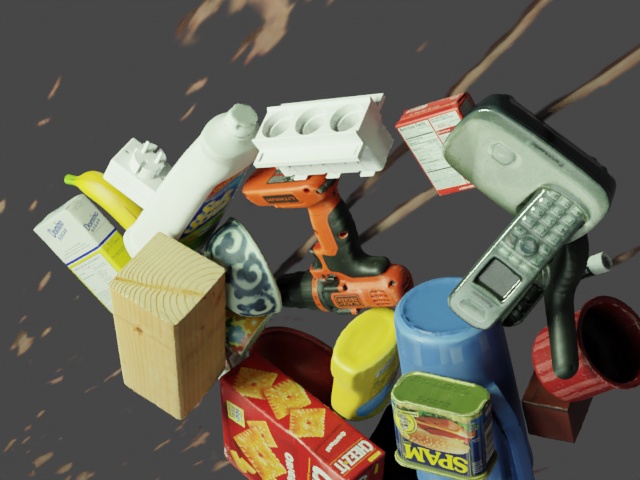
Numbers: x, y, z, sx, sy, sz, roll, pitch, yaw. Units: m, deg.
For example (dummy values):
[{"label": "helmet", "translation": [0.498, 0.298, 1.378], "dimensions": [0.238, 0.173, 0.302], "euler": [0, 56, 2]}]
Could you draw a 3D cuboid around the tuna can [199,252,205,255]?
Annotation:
[{"label": "tuna can", "translation": [-0.150, 0.059, 1.288], "dimensions": [0.034, 0.086, 0.086], "euler": [27, 140, 7]}]

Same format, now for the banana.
[{"label": "banana", "translation": [-0.227, -0.020, 1.306], "dimensions": [0.197, 0.037, 0.070], "euler": [47, 158, -11]}]

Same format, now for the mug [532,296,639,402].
[{"label": "mug", "translation": [0.274, 0.113, 1.054], "dimensions": [0.117, 0.093, 0.082], "euler": [9, 155, -26]}]

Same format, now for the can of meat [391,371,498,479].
[{"label": "can of meat", "translation": [0.123, 0.184, 1.061], "dimensions": [0.102, 0.057, 0.084], "euler": [9, 124, 28]}]

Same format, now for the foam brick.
[{"label": "foam brick", "translation": [0.250, 0.163, 1.117], "dimensions": [0.053, 0.078, 0.051], "euler": [6, 134, 32]}]

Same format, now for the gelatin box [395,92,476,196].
[{"label": "gelatin box", "translation": [0.124, -0.089, 0.995], "dimensions": [0.073, 0.030, 0.089], "euler": [-13, 121, 43]}]

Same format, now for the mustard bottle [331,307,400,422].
[{"label": "mustard bottle", "translation": [0.053, 0.157, 1.230], "dimensions": [0.058, 0.096, 0.192], "euler": [34, 153, 20]}]

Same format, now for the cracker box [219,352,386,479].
[{"label": "cracker box", "translation": [-0.026, 0.259, 1.275], "dimensions": [0.214, 0.072, 0.164], "euler": [35, 142, 31]}]

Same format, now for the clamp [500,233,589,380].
[{"label": "clamp", "translation": [0.213, 0.034, 1.013], "dimensions": [0.120, 0.039, 0.171], "euler": [28, 117, 59]}]

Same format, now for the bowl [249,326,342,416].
[{"label": "bowl", "translation": [-0.033, 0.186, 1.355], "dimensions": [0.162, 0.055, 0.162], "euler": [20, 138, 18]}]

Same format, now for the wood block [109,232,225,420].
[{"label": "wood block", "translation": [-0.166, 0.101, 1.188], "dimensions": [0.091, 0.090, 0.206], "euler": [30, 146, 16]}]

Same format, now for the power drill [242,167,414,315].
[{"label": "power drill", "translation": [-0.008, 0.001, 1.157], "dimensions": [0.185, 0.057, 0.187], "euler": [-6, 128, 36]}]

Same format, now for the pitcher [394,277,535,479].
[{"label": "pitcher", "translation": [0.157, 0.167, 1.144], "dimensions": [0.149, 0.144, 0.243], "euler": [0, 127, 21]}]

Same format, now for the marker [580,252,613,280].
[{"label": "marker", "translation": [0.233, 0.038, 1.051], "dimensions": [0.020, 0.020, 0.121], "euler": [48, 138, -15]}]

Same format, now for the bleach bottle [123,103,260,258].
[{"label": "bleach bottle", "translation": [-0.130, -0.059, 1.144], "dimensions": [0.068, 0.102, 0.251], "euler": [52, 142, 10]}]

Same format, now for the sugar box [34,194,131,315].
[{"label": "sugar box", "translation": [-0.279, 0.027, 1.380], "dimensions": [0.094, 0.048, 0.176], "euler": [-23, 110, 46]}]

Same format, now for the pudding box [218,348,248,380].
[{"label": "pudding box", "translation": [-0.151, 0.132, 1.398], "dimensions": [0.090, 0.039, 0.113], "euler": [6, 131, 32]}]
